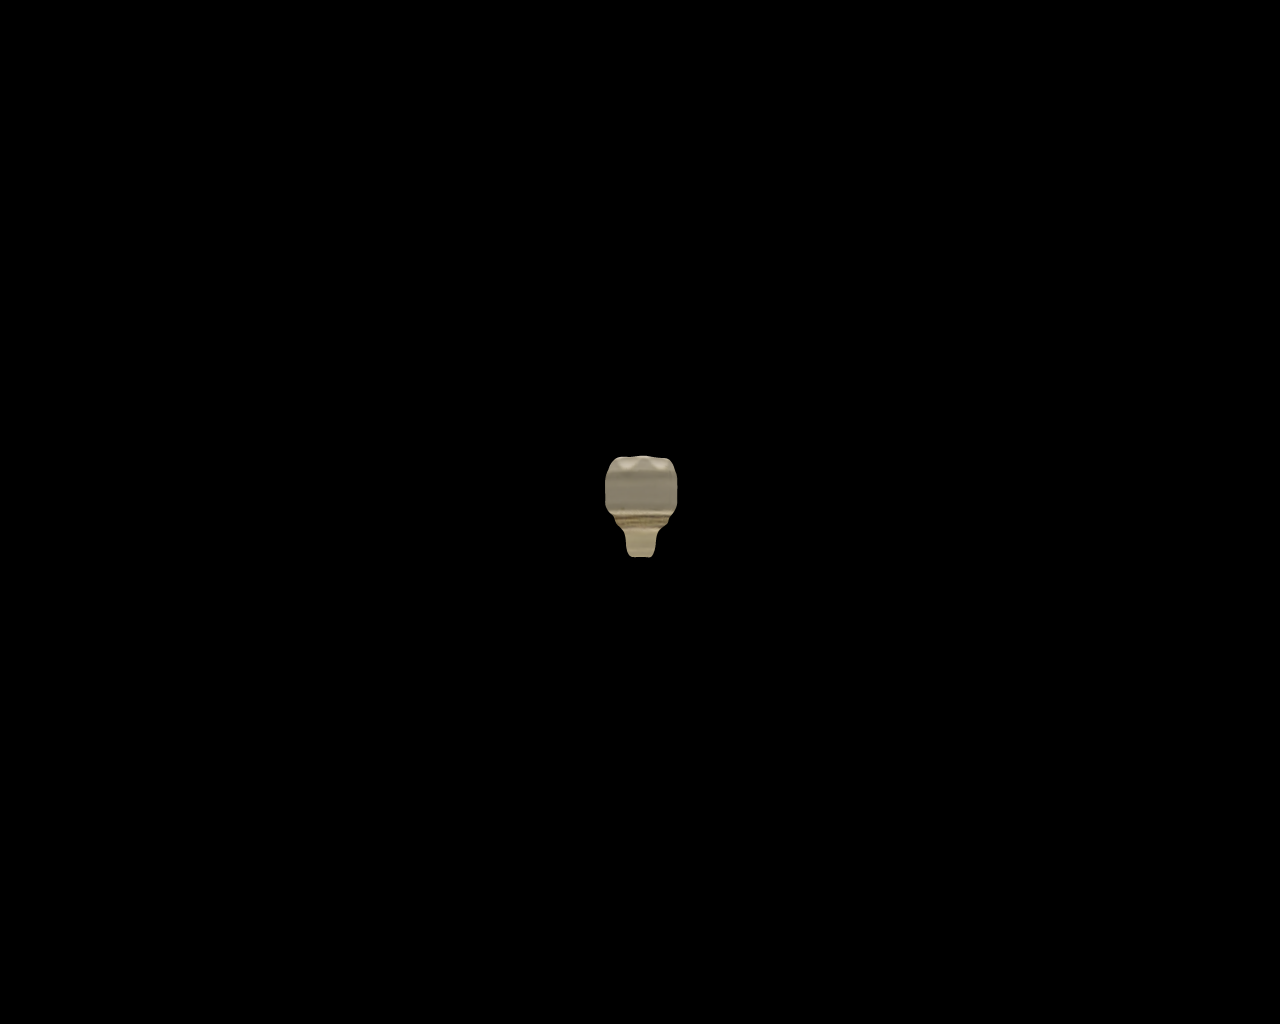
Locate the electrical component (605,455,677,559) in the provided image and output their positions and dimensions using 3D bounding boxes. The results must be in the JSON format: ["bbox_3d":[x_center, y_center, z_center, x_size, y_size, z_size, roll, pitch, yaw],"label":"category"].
[{"bbox_3d":[0.001,-0.003,0.650,0.043,0.062,0.043,0,-2,0],"label":"electrical component"}]
